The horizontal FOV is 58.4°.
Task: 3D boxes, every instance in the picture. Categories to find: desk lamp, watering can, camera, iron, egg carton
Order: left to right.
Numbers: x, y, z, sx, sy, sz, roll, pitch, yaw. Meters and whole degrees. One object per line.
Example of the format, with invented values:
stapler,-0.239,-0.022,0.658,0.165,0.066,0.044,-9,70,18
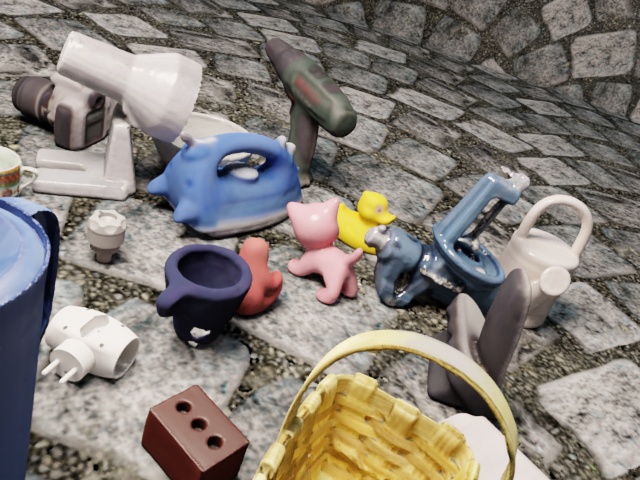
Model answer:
camera,-0.407,-0.228,0.924,0.136,0.101,0.143,21,31,5
desk lamp,-0.279,-0.167,0.787,0.204,0.213,0.117,3,34,-24
iron,-0.110,-0.100,0.841,0.259,0.141,0.118,-13,43,-41
egg carton,0.150,0.233,0.525,0.107,0.069,0.150,-13,43,-41
watering can,0.318,0.028,0.817,0.101,0.194,0.172,8,32,-16

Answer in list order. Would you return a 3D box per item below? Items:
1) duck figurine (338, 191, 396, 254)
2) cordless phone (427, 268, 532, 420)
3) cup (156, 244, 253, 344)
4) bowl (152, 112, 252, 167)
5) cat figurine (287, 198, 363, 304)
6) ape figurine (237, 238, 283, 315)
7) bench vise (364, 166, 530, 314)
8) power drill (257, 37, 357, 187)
duck figurine,0.071,-0.037,0.893,0.104,0.086,0.078,29,33,17
cordless phone,0.196,0.096,0.654,0.094,0.185,0.147,17,31,-3
cup,-0.132,0.070,0.607,0.091,0.095,0.118,29,32,17
bowl,-0.192,-0.142,0.928,0.167,0.075,0.167,14,31,-8
cat figurine,0.007,0.003,0.765,0.067,0.118,0.127,-17,46,-44
ape figurine,-0.081,0.038,0.687,0.077,0.092,0.076,22,31,6
bench vise,0.174,0.003,0.755,0.208,0.220,0.121,1,35,-26
power drill,-0.040,-0.210,0.988,0.076,0.208,0.229,-16,45,-43
